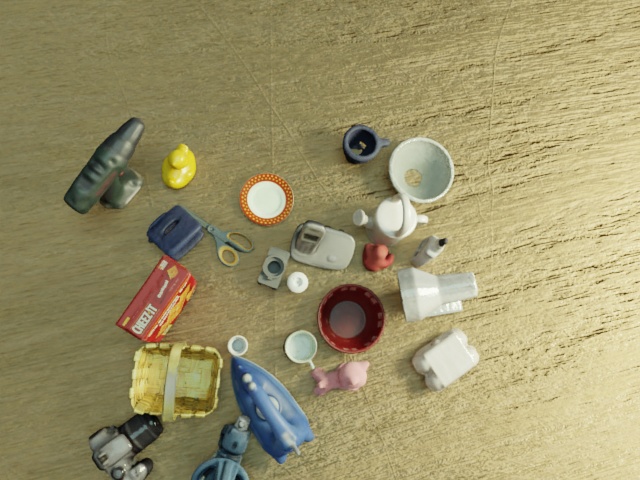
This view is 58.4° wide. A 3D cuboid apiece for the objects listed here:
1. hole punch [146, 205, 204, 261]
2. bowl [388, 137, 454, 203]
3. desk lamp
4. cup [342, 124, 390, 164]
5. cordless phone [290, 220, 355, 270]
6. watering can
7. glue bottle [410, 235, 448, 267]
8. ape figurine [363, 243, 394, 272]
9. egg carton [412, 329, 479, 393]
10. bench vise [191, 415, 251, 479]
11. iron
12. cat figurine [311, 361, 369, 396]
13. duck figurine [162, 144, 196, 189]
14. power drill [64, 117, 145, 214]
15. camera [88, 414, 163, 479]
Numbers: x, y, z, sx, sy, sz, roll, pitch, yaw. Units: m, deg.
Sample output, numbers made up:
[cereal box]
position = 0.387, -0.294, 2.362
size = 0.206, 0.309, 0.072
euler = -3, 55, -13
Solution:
[hole punch]
position = -0.332, -0.018, 1.301
size = 0.101, 0.091, 0.109
euler = 44, 77, 1
[bowl]
position = 0.243, -0.166, 1.424
size = 0.167, 0.074, 0.167
euler = 2, 79, -8
[desk lamp]
position = 0.255, 0.119, 1.302
size = 0.203, 0.213, 0.118
euler = -8, 81, -10
[cup]
position = 0.106, -0.225, 1.404
size = 0.118, 0.095, 0.092
euler = -5, 80, -9
[cordless phone]
position = 0.012, 0.005, 1.301
size = 0.147, 0.185, 0.094
euler = 11, 78, -6
[watering can]
position = 0.166, -0.046, 1.329
size = 0.173, 0.194, 0.101
euler = -22, 83, -12
[glue bottle]
position = 0.264, 0.018, 1.343
size = 0.037, 0.173, 0.078
euler = 35, 77, 0
[ape figurine]
position = 0.139, 0.036, 1.362
size = 0.076, 0.092, 0.078
euler = -43, 88, -13
[egg carton]
position = 0.296, 0.282, 1.352
size = 0.150, 0.069, 0.107
euler = -33, 86, -13
[bench vise]
position = -0.202, 0.466, 1.165
size = 0.121, 0.219, 0.207
euler = 3, 79, -8
[iron]
position = -0.118, 0.358, 1.238
size = 0.119, 0.141, 0.258
euler = -36, 86, -13
[cat figurine]
position = 0.049, 0.311, 1.284
size = 0.128, 0.117, 0.067
euler = -12, 81, -10
[duck figurine]
position = -0.331, -0.176, 1.333
size = 0.077, 0.086, 0.105
euler = 21, 77, -4
[power drill]
position = -0.450, -0.147, 1.247
size = 0.075, 0.208, 0.230
euler = 36, 77, 0
[camera]
position = -0.394, 0.435, 1.202
size = 0.137, 0.100, 0.143
euler = -36, 86, -13
